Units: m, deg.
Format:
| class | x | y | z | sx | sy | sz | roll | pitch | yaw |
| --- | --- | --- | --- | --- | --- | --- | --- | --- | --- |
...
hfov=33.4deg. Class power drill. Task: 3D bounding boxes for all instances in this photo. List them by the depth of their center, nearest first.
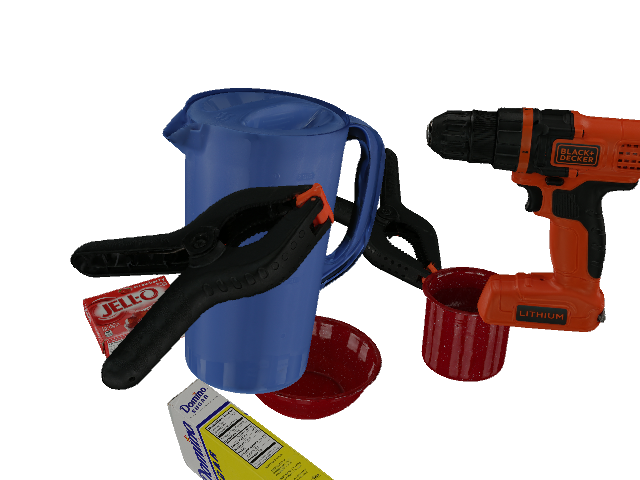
| class | x | y | z | sx | sy | sz | roll | pitch | yaw |
| --- | --- | --- | --- | --- | --- | --- | --- | --- | --- |
| power drill | 0.175 | -0.019 | 0.882 | 0.184 | 0.188 | 0.057 | 5 | 29 | 8 |

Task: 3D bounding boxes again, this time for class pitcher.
| class | x | y | z | sx | sy | sz | roll | pitch | yaw |
| --- | --- | --- | --- | --- | --- | --- | --- | --- | --- |
| pitcher | -0.043 | 0.000 | 0.898 | 0.149 | 0.243 | 0.144 | 14 | 24 | 19 |

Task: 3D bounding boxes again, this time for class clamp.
| class | x | y | z | sx | sy | sz | roll | pitch | yaw |
| --- | --- | --- | --- | --- | --- | --- | --- | --- | --- |
| clamp | -0.071 | 0.021 | 0.648 | 0.171 | 0.120 | 0.039 | -22 | -39 | 6 |
| clamp | 0.060 | -0.021 | 1.224 | 0.164 | 0.210 | 0.036 | -13 | -38 | -26 |

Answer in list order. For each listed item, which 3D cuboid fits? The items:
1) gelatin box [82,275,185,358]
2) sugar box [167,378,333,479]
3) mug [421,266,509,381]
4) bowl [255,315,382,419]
| class | x | y | z | sx | sy | sz | roll | pitch | yaw |
| --- | --- | --- | --- | --- | --- | --- | --- | --- | --- |
| gelatin box | -0.184 | 0.076 | 1.065 | 0.089 | 0.030 | 0.073 | -16 | 37 | -20 |
| sugar box | -0.054 | 0.199 | 0.906 | 0.176 | 0.093 | 0.048 | 27 | 52 | 34 |
| mug | 0.139 | 0.077 | 1.043 | 0.093 | 0.081 | 0.117 | -2 | 27 | -10 |
| bowl | -0.015 | 0.146 | 1.164 | 0.162 | 0.055 | 0.162 | 3 | 28 | -2 |
